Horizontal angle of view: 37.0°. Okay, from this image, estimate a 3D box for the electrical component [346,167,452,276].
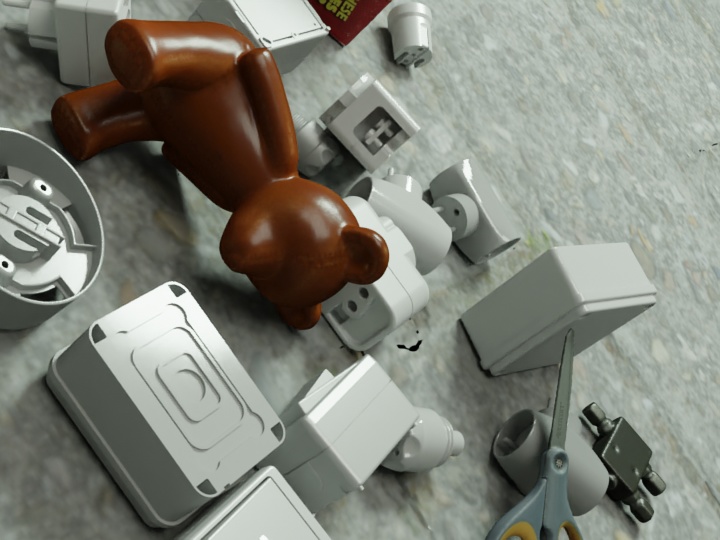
[{"bbox_3d":[0.028,-0.046,0.818,0.077,0.043,0.079,31,44,-24],"label":"electrical component"}]

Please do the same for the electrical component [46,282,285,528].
[{"bbox_3d":[-0.107,0.074,0.591,0.113,0.057,0.078,54,40,2],"label":"electrical component"}]

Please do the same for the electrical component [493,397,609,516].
[{"bbox_3d":[0.144,0.129,0.798,0.077,0.044,0.079,39,41,-15],"label":"electrical component"}]

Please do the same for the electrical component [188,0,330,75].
[{"bbox_3d":[-0.075,-0.179,0.805,0.061,0.061,0.096,55,40,4],"label":"electrical component"}]

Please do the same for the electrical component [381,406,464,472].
[{"bbox_3d":[0.042,0.113,0.715,0.062,0.043,0.043,13,53,-39],"label":"electrical component"}]

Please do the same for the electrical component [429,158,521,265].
[{"bbox_3d":[0.083,-0.045,0.869,0.079,0.043,0.077,-17,74,-48],"label":"electrical component"}]

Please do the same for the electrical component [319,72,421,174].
[{"bbox_3d":[0.006,-0.111,0.810,0.055,0.050,0.089,47,4,-7],"label":"electrical component"}]

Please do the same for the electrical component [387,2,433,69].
[{"bbox_3d":[0.046,-0.208,0.959,0.040,0.040,0.046,16,58,-35],"label":"electrical component"}]

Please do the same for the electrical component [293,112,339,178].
[{"bbox_3d":[-0.046,-0.099,0.795,0.061,0.035,0.035,47,40,-2],"label":"electrical component"}]

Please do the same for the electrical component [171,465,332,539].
[{"bbox_3d":[-0.060,0.152,0.576,0.061,0.061,0.096,52,40,0],"label":"electrical component"}]

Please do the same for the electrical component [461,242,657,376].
[{"bbox_3d":[0.154,0.029,0.832,0.109,0.109,0.056,-4,62,-45],"label":"electrical component"}]

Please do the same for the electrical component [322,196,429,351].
[{"bbox_3d":[0.000,0.000,0.749,0.095,0.054,0.059,54,40,2],"label":"electrical component"}]

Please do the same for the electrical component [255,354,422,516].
[{"bbox_3d":[-0.014,0.096,0.660,0.061,0.062,0.096,51,40,-1],"label":"electrical component"}]

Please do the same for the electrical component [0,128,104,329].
[{"bbox_3d":[-0.187,-0.020,0.579,0.099,0.064,0.099,24,48,-29],"label":"electrical component"}]

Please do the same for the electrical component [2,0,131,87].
[{"bbox_3d":[-0.188,-0.158,0.685,0.077,0.065,0.047,7,52,-6],"label":"electrical component"}]
